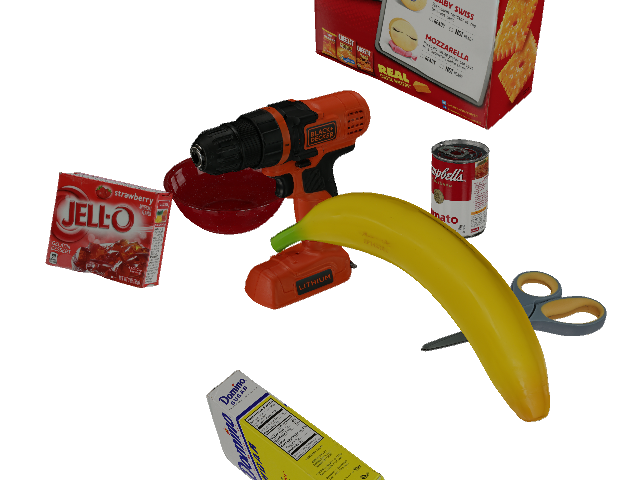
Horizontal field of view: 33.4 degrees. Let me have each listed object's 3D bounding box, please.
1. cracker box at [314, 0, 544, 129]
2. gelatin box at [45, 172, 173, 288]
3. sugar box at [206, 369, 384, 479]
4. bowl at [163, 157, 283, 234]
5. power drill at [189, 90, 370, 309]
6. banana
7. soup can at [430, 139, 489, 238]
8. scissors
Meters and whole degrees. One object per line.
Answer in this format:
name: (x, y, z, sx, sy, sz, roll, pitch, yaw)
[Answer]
cracker box: (0.076, -0.206, 0.748, 0.164, 0.214, 0.072, 29, 51, 28)
gelatin box: (-0.162, -0.009, 0.814, 0.089, 0.073, 0.030, 13, 7, 19)
sugar box: (-0.019, 0.190, 0.894, 0.176, 0.093, 0.048, 27, 53, 36)
bowl: (-0.113, -0.053, 1.325, 0.162, 0.055, 0.162, 0, 31, 0)
power drill: (-0.033, -0.035, 0.973, 0.184, 0.188, 0.057, -19, 34, -32)
banana: (0.063, 0.024, 0.623, 0.198, 0.070, 0.037, 34, 17, 25)
soup can: (0.166, -0.062, 1.274, 0.068, 0.102, 0.068, -2, 27, 1)
scissors: (0.158, 0.060, 0.934, 0.201, 0.016, 0.096, -2, 32, -24)
